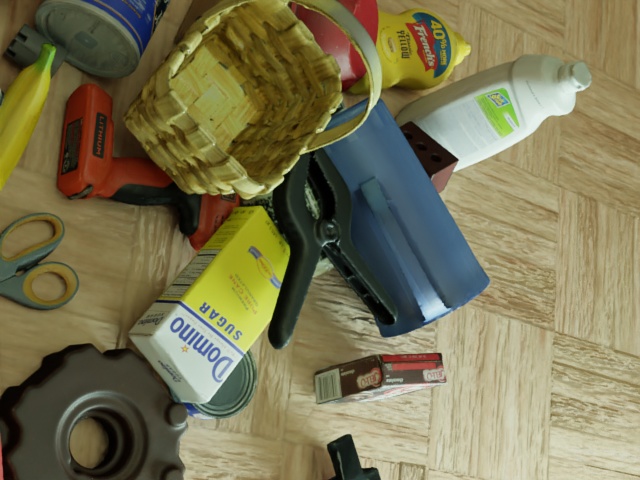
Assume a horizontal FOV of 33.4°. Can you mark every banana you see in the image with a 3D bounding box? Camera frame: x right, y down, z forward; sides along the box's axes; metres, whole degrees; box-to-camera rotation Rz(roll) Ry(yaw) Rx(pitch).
[{"bbox_3d":[-0.283,-0.080,0.928,0.037,0.070,0.197,21,71,1],"label":"banana"}]

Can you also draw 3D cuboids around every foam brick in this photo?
[{"bbox_3d":[0.108,-0.088,1.213,0.078,0.051,0.052,41,47,20],"label":"foam brick"}]

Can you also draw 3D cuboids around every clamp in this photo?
[{"bbox_3d":[-0.007,0.001,1.033,0.164,0.036,0.210,-17,92,-44],"label":"clamp"}]

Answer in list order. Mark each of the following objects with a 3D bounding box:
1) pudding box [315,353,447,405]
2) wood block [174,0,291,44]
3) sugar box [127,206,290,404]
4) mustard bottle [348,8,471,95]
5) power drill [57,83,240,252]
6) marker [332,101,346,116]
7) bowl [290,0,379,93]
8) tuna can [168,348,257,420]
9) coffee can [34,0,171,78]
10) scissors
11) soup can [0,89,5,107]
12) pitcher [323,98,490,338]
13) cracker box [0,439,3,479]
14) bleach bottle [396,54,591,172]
[{"bbox_3d":[0.061,0.144,1.107,0.089,0.114,0.039,4,74,-37],"label":"pudding box"},{"bbox_3d":[-0.062,-0.276,1.124,0.090,0.091,0.206,34,62,-27],"label":"wood block"},{"bbox_3d":[-0.092,0.058,1.000,0.093,0.048,0.176,56,51,-28],"label":"sugar box"},{"bbox_3d":[0.107,-0.225,1.262,0.191,0.058,0.096,-10,87,-39],"label":"mustard bottle"},{"bbox_3d":[-0.152,-0.090,1.033,0.187,0.057,0.184,14,72,-34],"label":"power drill"},{"bbox_3d":[-0.001,-0.184,1.195,0.020,0.020,0.121,-38,103,-37],"label":"marker"},{"bbox_3d":[0.021,-0.217,1.116,0.162,0.055,0.162,11,90,-71],"label":"bowl"},{"bbox_3d":[-0.105,0.131,1.034,0.085,0.034,0.086,9,74,-36],"label":"tuna can"},{"bbox_3d":[-0.192,-0.239,1.008,0.102,0.103,0.140,35,60,-26],"label":"coffee can"},{"bbox_3d":[-0.289,0.052,0.923,0.201,0.016,0.096,-45,107,-35],"label":"scissors"},{"bbox_3d":[-0.328,-0.126,0.901,0.102,0.069,0.068,34,61,-27],"label":"soup can"},{"bbox_3d":[0.072,-0.025,1.139,0.144,0.149,0.243,-32,97,-38],"label":"pitcher"},{"bbox_3d":[-0.354,0.170,0.811,0.213,0.072,0.164,1,78,-37],"label":"cracker box"},{"bbox_3d":[0.198,-0.141,1.188,0.102,0.251,0.068,50,55,-18],"label":"bleach bottle"}]
